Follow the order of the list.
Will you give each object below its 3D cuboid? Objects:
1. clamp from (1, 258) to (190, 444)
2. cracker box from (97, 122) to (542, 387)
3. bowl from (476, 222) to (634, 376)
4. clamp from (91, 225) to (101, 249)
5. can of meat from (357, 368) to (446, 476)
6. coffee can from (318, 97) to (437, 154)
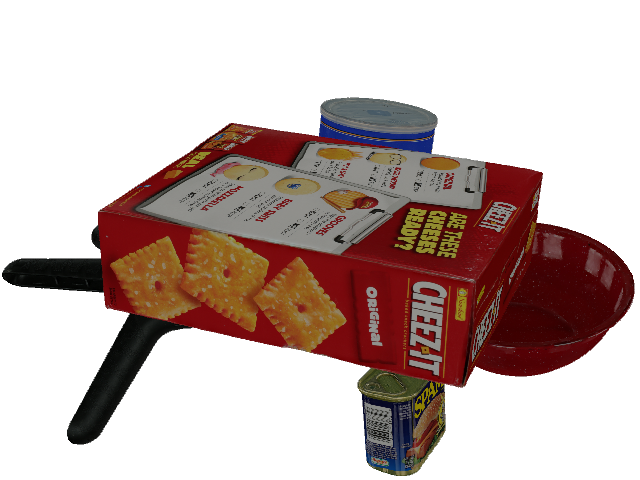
[{"bbox_3d":[-0.134,0.032,0.804,0.210,0.165,0.036,-36,-28,-6],"label":"clamp"},{"bbox_3d":[0.005,0.000,0.623,0.214,0.072,0.164,11,27,20],"label":"cracker box"},{"bbox_3d":[0.142,0.049,0.773,0.162,0.055,0.162,-3,32,2],"label":"bowl"},{"bbox_3d":[-0.130,0.011,1.035,0.120,0.039,0.172,-19,33,-39],"label":"clamp"},{"bbox_3d":[0.078,0.153,0.976,0.058,0.084,0.101,8,25,27],"label":"can of meat"},{"bbox_3d":[0.044,-0.047,0.951,0.103,0.140,0.103,6,19,-2],"label":"coffee can"}]
